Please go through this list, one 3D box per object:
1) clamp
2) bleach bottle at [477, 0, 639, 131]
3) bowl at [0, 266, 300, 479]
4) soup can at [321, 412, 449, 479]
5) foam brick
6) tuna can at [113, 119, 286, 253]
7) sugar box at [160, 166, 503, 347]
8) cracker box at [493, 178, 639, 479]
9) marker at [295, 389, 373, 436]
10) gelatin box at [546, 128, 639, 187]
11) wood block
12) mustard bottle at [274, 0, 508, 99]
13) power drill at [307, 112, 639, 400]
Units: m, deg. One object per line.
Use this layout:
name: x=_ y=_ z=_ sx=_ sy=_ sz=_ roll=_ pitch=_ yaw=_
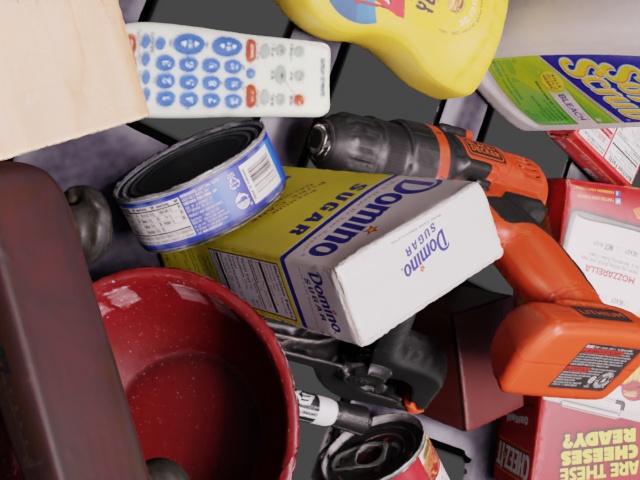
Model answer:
clamp: x=0.031 y=0.061 z=0.606 sx=0.171 sy=0.120 sz=0.039 roll=30 pitch=59 yaw=-48
bleach bottle: x=0.196 y=-0.111 z=0.618 sx=0.102 sy=0.251 sz=0.068 roll=44 pitch=70 yaw=-29
bowl: x=-0.079 y=0.097 z=0.537 sx=0.055 sy=0.162 sz=0.162 roll=36 pitch=71 yaw=-68
soup can: x=0.051 y=0.167 z=0.658 sx=0.068 sy=0.069 sz=0.102 roll=-36 pitch=114 yaw=-26
foam brick: x=0.092 y=0.074 z=0.687 sx=0.052 sy=0.051 sz=0.078 roll=-14 pitch=103 yaw=-33
tuna can: x=-0.061 y=-0.028 z=0.553 sx=0.086 sy=0.086 sz=0.033 roll=-35 pitch=113 yaw=-27
sugar box: x=-0.004 y=0.000 z=0.539 sx=0.093 sy=0.177 sz=0.048 roll=-30 pitch=109 yaw=-29
cracker box: x=0.215 y=0.072 z=0.735 sx=0.164 sy=0.072 sz=0.214 roll=6 pitch=92 yaw=-14
marker: x=-0.020 y=0.095 z=0.627 sx=0.121 sy=0.020 sz=0.020 roll=18 pitch=84 yaw=-29
gelatin box: x=0.207 y=-0.092 z=0.762 sx=0.073 sy=0.030 sz=0.089 roll=36 pitch=74 yaw=-33
wood block: x=-0.159 y=-0.143 z=0.474 sx=0.090 sy=0.091 sz=0.206 roll=-22 pitch=107 yaw=-30
mustard bottle: x=0.023 y=-0.158 z=0.615 sx=0.191 sy=0.058 sz=0.096 roll=21 pitch=81 yaw=-33
power drill: x=0.094 y=0.002 z=0.610 sx=0.184 sy=0.188 sz=0.057 roll=9 pitch=129 yaw=-37
